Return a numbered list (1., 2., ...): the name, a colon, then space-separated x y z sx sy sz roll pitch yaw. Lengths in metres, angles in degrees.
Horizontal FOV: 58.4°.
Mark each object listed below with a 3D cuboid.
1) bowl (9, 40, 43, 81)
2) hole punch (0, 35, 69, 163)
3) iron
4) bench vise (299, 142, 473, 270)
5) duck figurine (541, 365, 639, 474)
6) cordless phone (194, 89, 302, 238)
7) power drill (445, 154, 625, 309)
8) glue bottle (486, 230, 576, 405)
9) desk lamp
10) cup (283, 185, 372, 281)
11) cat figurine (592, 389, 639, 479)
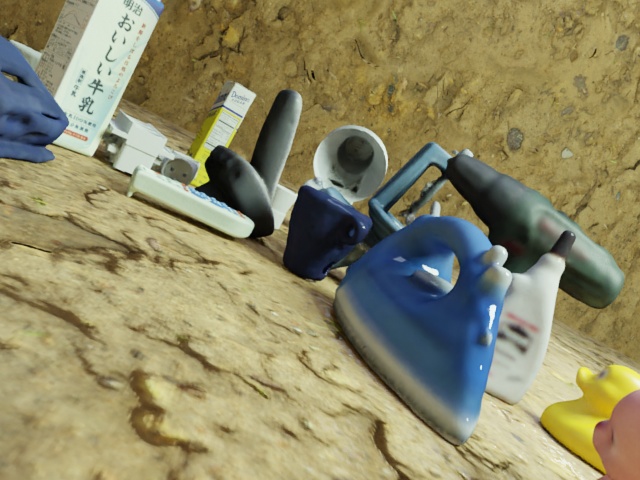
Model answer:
1. bowl: -0.431 -0.251 0.933 0.167 0.075 0.167 27 6 -3
2. hole punch: -0.279 -0.128 0.504 0.101 0.091 0.109 28 6 4
3. iron: 0.101 0.045 0.477 0.119 0.141 0.258 26 6 -13
4. bench vise: 0.079 -0.039 0.709 0.207 0.220 0.121 27 6 -5
5. duck figurine: 0.259 0.155 0.505 0.078 0.086 0.104 23 8 -36
6. cordless phone: -0.083 -0.108 0.736 0.094 0.185 0.147 23 8 -36
7. power drill: 0.205 0.040 0.648 0.229 0.208 0.076 28 6 9
8. glue bottle: 0.197 0.068 0.553 0.078 0.173 0.037 28 6 3
9. desk lamp: 0.034 -0.095 1.000 0.118 0.213 0.203 27 6 -1
10. cup: 0.006 0.002 0.633 0.092 0.095 0.117 24 7 -32
11. cat figurine: 0.194 0.126 0.318 0.128 0.118 0.067 23 8 -38
